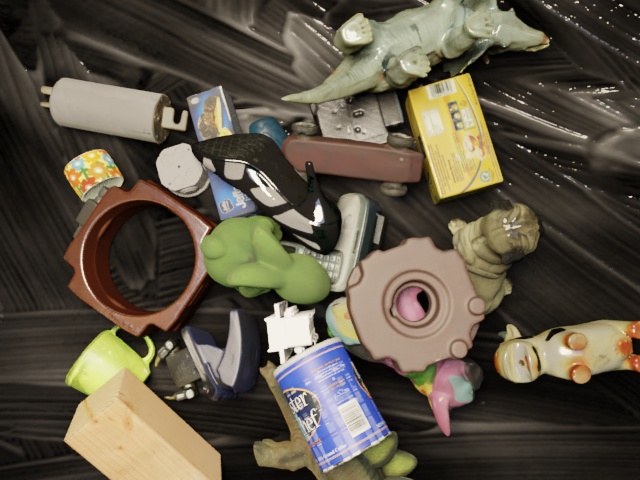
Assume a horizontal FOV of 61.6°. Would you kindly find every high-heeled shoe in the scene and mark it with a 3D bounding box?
[{"bbox_3d":[-0.078,-0.066,0.767,0.249,0.145,0.086,18,43,33],"label":"high-heeled shoe"}]

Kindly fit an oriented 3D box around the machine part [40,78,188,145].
[{"bbox_3d":[-0.326,-0.202,0.844,0.243,0.079,0.079,11,87,4],"label":"machine part"}]

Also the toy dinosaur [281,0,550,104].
[{"bbox_3d":[0.120,-0.263,0.742,0.405,0.192,0.131,-22,89,-7],"label":"toy dinosaur"}]

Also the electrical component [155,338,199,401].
[{"bbox_3d":[-0.205,0.196,0.820,0.078,0.045,0.102,-18,85,4],"label":"electrical component"}]

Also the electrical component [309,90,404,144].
[{"bbox_3d":[0.057,-0.185,0.822,0.134,0.058,0.115,-17,87,4],"label":"electrical component"}]

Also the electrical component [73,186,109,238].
[{"bbox_3d":[-0.346,-0.041,0.839,0.021,0.063,0.094,33,98,9],"label":"electrical component"}]

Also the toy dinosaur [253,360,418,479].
[{"bbox_3d":[0.055,0.371,0.757,0.198,0.105,0.471,-31,83,2],"label":"toy dinosaur"}]

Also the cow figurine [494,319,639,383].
[{"bbox_3d":[0.337,0.155,0.754,0.195,0.127,0.085,-8,86,-10],"label":"cow figurine"}]

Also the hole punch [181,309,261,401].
[{"bbox_3d":[-0.127,0.165,0.778,0.092,0.142,0.116,-26,73,-2],"label":"hole punch"}]

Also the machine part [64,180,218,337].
[{"bbox_3d":[-0.260,0.028,0.818,0.201,0.087,0.201,33,89,5],"label":"machine part"}]

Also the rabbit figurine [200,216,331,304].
[{"bbox_3d":[-0.066,0.028,0.735,0.170,0.159,0.121,20,83,21],"label":"rabbit figurine"}]

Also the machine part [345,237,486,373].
[{"bbox_3d":[0.120,0.082,0.690,0.179,0.056,0.179,0,84,1],"label":"machine part"}]

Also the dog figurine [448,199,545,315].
[{"bbox_3d":[0.224,0.039,0.726,0.121,0.190,0.172,4,88,5],"label":"dog figurine"}]

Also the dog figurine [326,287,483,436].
[{"bbox_3d":[0.123,0.169,0.768,0.192,0.108,0.219,-18,87,2],"label":"dog figurine"}]

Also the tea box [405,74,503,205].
[{"bbox_3d":[0.197,-0.148,0.802,0.098,0.068,0.169,-14,86,4],"label":"tea box"}]

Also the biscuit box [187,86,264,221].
[{"bbox_3d":[-0.145,-0.128,0.831,0.059,0.063,0.202,-18,84,5],"label":"biscuit box"}]

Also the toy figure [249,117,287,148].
[{"bbox_3d":[-0.061,-0.112,0.827,0.064,0.058,0.154,-21,89,9],"label":"toy figure"}]

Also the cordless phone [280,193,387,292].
[{"bbox_3d":[-0.002,-0.003,0.810,0.184,0.088,0.146,11,87,24],"label":"cordless phone"}]

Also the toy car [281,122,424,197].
[{"bbox_3d":[0.045,-0.116,0.768,0.202,0.053,0.089,7,112,7],"label":"toy car"}]
